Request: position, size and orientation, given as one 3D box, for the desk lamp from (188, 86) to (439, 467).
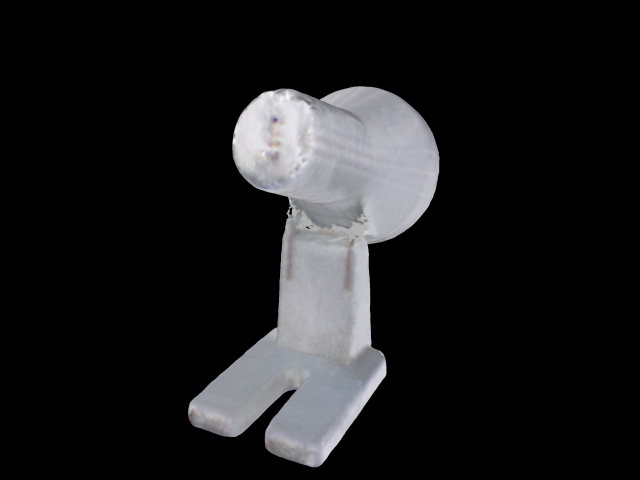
[{"bbox_3d":[0.004,0.001,0.400,0.117,0.214,0.204,8,20,23],"label":"desk lamp"}]
